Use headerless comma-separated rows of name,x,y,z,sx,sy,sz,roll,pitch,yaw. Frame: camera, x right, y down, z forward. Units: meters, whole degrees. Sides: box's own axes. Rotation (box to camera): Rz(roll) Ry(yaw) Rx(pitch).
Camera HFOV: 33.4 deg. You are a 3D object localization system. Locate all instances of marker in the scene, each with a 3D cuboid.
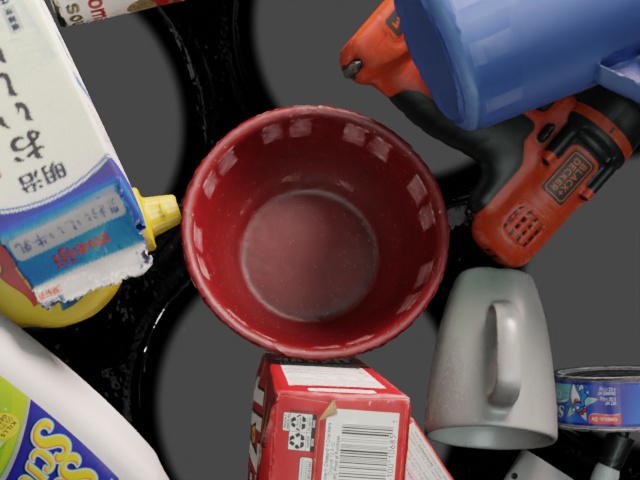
marker,0.180,0.180,0.708,0.020,0.020,0.121,22,87,-6

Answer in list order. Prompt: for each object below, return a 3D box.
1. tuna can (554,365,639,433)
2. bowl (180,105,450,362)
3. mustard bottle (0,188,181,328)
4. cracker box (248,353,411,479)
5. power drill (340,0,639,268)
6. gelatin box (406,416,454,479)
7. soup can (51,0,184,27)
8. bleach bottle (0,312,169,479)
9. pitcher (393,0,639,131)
tuna can,0.188,0.100,0.676,0.086,0.086,0.034,-2,88,-7
bowl,-0.004,0.001,0.658,0.162,0.055,0.162,2,71,-5
mustard bottle,-0.178,0.010,0.649,0.191,0.058,0.096,-18,87,-7
cracker box,-0.005,0.152,0.589,0.072,0.214,0.164,5,88,-5
power drill,0.121,-0.104,0.685,0.187,0.057,0.184,42,85,-4
gelatin box,0.064,0.148,0.667,0.030,0.073,0.089,-34,93,-6
soup can,-0.117,-0.174,0.653,0.102,0.068,0.068,-14,91,-6
bleach bottle,-0.144,0.132,0.626,0.250,0.068,0.102,41,96,-23
pitcher,0.173,-0.146,0.595,0.243,0.149,0.145,-24,111,-3
